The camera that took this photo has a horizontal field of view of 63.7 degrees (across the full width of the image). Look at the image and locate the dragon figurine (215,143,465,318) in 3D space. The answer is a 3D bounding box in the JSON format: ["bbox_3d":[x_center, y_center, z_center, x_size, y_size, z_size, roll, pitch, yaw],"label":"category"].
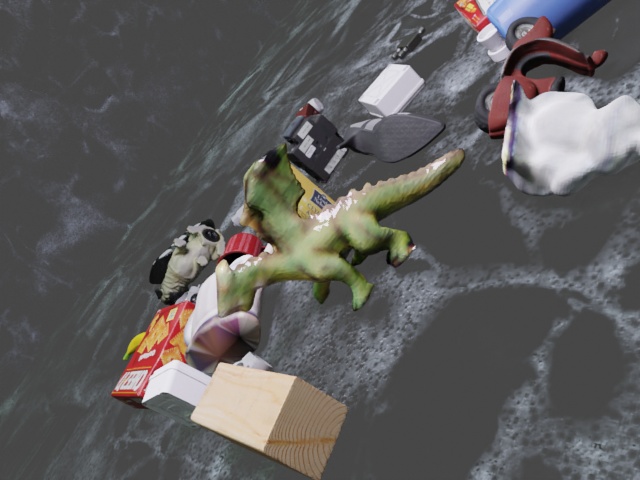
[{"bbox_3d":[0.002,-0.038,0.747,0.410,0.241,0.123,-51,19,2],"label":"dragon figurine"}]

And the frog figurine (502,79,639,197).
[{"bbox_3d":[0.287,-0.107,0.565,0.160,0.120,0.140,9,45,21],"label":"frog figurine"}]

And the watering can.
[{"bbox_3d":[-0.142,0.097,0.934,0.344,0.103,0.229,-44,28,19],"label":"watering can"}]
